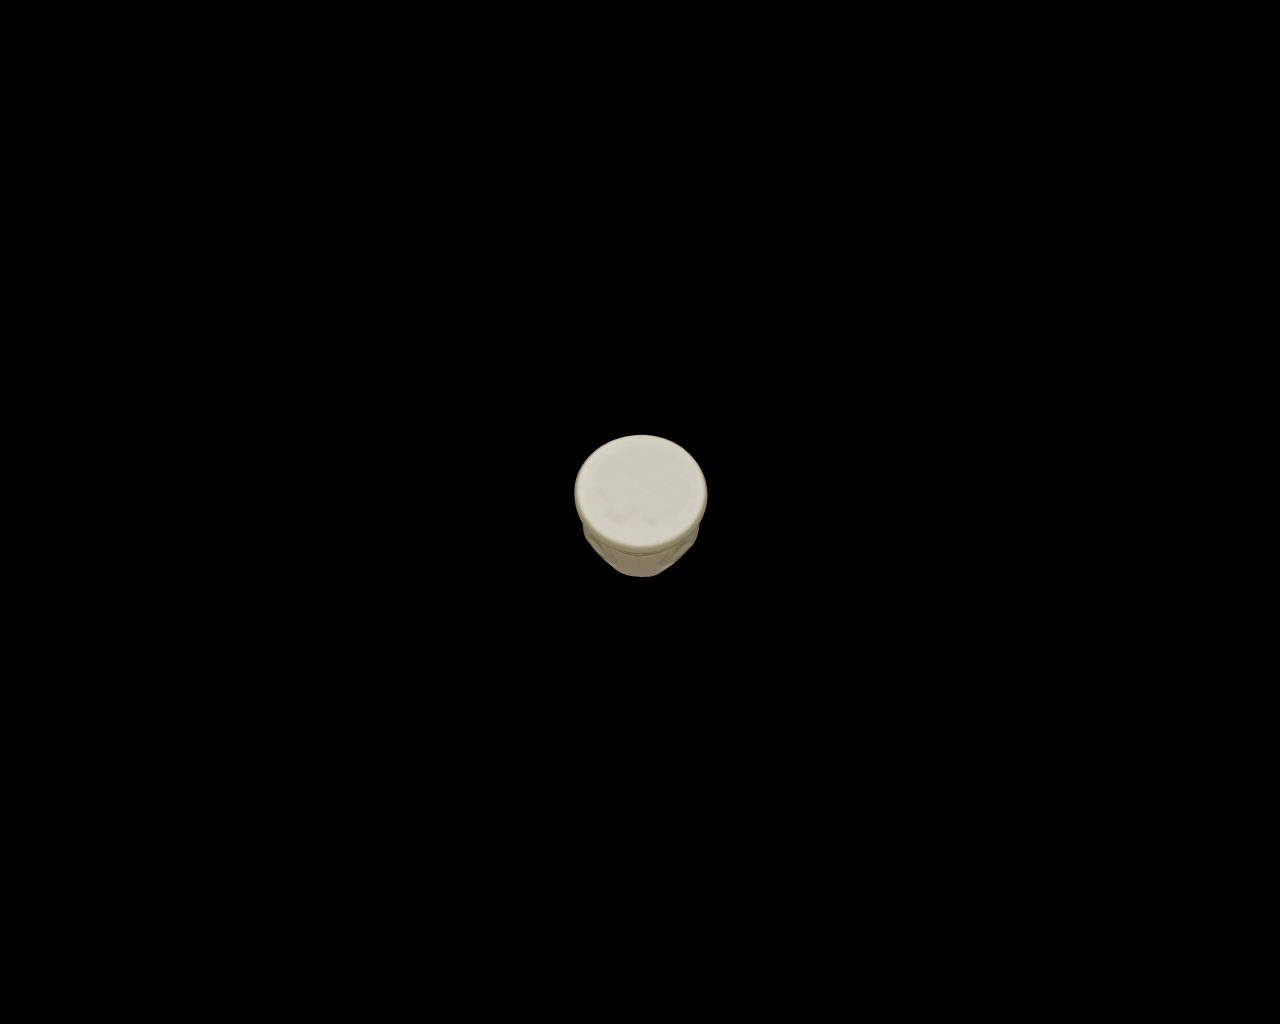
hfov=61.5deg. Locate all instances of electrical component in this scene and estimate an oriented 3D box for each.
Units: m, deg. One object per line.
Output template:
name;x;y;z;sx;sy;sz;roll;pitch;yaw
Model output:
electrical component;0.001;-0.003;0.650;0.080;0.080;0.051;0;-28;0
